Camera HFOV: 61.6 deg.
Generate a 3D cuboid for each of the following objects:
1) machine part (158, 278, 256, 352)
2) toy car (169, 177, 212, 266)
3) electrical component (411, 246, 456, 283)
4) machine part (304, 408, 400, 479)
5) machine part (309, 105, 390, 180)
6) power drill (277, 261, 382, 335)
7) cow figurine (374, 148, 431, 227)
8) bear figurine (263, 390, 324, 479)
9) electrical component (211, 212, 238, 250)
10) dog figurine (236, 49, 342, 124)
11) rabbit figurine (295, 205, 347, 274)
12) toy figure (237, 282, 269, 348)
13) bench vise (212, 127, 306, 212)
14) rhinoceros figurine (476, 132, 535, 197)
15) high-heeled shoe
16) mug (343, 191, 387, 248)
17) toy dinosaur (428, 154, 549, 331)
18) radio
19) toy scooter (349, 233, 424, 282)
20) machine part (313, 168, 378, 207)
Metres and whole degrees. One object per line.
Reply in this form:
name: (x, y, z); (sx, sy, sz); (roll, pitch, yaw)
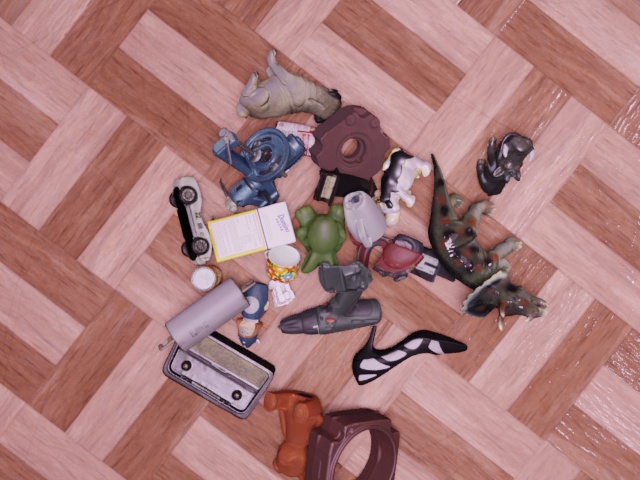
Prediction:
machine part: (-0.238, 0.158, 1.142); (0.243, 0.079, 0.079); (-35, 91, -13)
toy car: (-0.286, -0.041, 1.200); (0.056, 0.073, 0.201); (-15, 91, -37)
electrical component: (0.251, 0.056, 1.218); (0.119, 0.048, 0.074); (18, 91, -1)
machine part: (0.072, 0.475, 1.157); (0.201, 0.087, 0.201); (7, 90, -37)
machine part: (0.067, -0.199, 1.170); (0.179, 0.056, 0.179); (-11, 124, -17)
power drill: (0.025, 0.137, 1.154); (0.232, 0.086, 0.207); (-3, 136, -8)
cow figurine: (0.166, -0.115, 1.194); (0.098, 0.068, 0.167); (24, 98, -17)
bear figurine: (-0.064, 0.437, 1.187); (0.120, 0.132, 0.195); (13, 86, 30)
electrical component: (-0.203, -0.022, 1.216); (0.102, 0.045, 0.078); (-8, 89, 0)
dog figurine: (-0.066, -0.294, 1.177); (0.190, 0.121, 0.172); (36, 93, -3)
rabbit figurine: (-0.002, -0.003, 1.155); (0.121, 0.170, 0.159); (7, 90, 0)
toy figure: (-0.157, 0.170, 1.215); (0.064, 0.057, 0.154); (14, 93, 38)
bench vise: (-0.148, -0.157, 1.115); (0.224, 0.240, 0.129); (-31, 64, 16)
rhinoceros figurine: (0.392, -0.164, 1.151); (0.073, 0.190, 0.112); (15, 64, 0)
high-heeled shoe: (0.199, 0.275, 1.208); (0.249, 0.086, 0.145); (10, 95, 3)
mug: (0.087, -0.044, 1.136); (0.081, 0.107, 0.109); (-10, 52, 22)
toy dinosaur: (0.310, 0.016, 1.156); (0.192, 0.131, 0.405); (-36, 82, -31)
radio: (-0.227, 0.290, 1.205); (0.230, 0.073, 0.131); (30, 89, 2)
toy scooter: (0.133, 0.040, 1.186); (0.184, 0.075, 0.135); (21, 88, 30)
machine part: (0.056, -0.112, 1.165); (0.139, 0.039, 0.084); (2, 114, -22)
